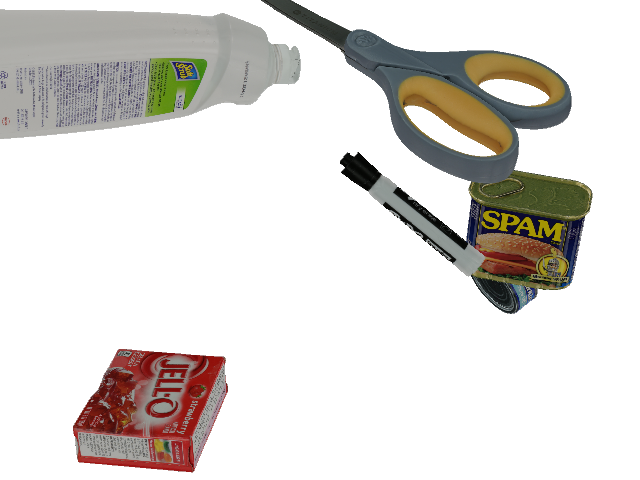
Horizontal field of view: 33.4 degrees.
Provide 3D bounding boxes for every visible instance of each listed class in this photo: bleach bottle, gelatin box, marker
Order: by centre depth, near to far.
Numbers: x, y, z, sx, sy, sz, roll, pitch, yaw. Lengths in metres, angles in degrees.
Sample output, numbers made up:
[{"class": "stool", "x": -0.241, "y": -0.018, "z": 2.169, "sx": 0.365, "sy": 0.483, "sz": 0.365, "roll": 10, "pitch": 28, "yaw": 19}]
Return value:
[{"class": "gelatin box", "x": -0.103, "y": 0.103, "z": 0.663, "sx": 0.073, "sy": 0.030, "sz": 0.089, "roll": 3, "pitch": 28, "yaw": 9}, {"class": "marker", "x": 0.063, "y": -0.020, "z": 0.744, "sx": 0.121, "sy": 0.020, "sz": 0.020, "roll": 39, "pitch": -2, "yaw": -3}, {"class": "bleach bottle", "x": -0.140, "y": -0.125, "z": 0.803, "sx": 0.250, "sy": 0.068, "sz": 0.103, "roll": -4, "pitch": -36, "yaw": -17}]

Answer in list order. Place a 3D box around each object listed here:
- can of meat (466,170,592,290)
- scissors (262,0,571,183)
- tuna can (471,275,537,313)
[{"class": "can of meat", "x": 0.177, "y": -0.009, "z": 0.926, "sx": 0.102, "sy": 0.084, "sz": 0.057, "roll": 11, "pitch": 37, "yaw": 13}, {"class": "scissors", "x": 0.043, "y": -0.095, "z": 0.528, "sx": 0.096, "sy": 0.016, "sz": 0.202, "roll": -19, "pitch": 47, "yaw": -22}, {"class": "tuna can", "x": 0.218, "y": 0.046, "z": 1.285, "sx": 0.033, "sy": 0.086, "sz": 0.086, "roll": -37, "pitch": 12, "yaw": -16}]
